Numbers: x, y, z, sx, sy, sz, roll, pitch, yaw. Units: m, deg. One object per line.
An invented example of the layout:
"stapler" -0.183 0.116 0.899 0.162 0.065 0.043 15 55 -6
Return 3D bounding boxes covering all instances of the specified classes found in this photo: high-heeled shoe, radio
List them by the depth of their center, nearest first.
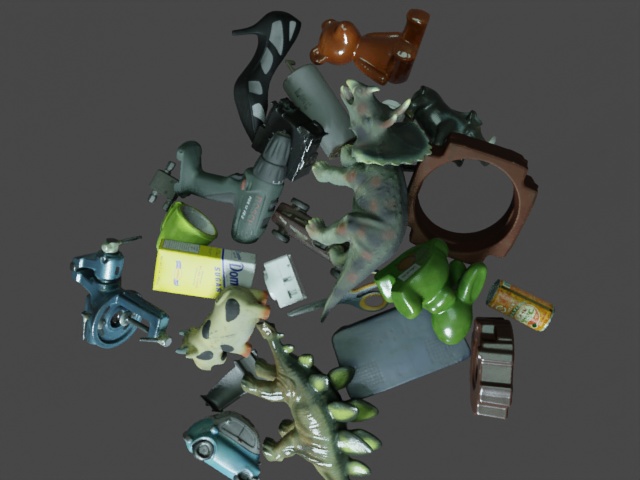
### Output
"radio" 0.141 0.189 0.976 0.230 0.073 0.131 -23 84 4
"high-heeled shoe" -0.091 -0.314 1.050 0.145 0.086 0.248 -13 105 -24

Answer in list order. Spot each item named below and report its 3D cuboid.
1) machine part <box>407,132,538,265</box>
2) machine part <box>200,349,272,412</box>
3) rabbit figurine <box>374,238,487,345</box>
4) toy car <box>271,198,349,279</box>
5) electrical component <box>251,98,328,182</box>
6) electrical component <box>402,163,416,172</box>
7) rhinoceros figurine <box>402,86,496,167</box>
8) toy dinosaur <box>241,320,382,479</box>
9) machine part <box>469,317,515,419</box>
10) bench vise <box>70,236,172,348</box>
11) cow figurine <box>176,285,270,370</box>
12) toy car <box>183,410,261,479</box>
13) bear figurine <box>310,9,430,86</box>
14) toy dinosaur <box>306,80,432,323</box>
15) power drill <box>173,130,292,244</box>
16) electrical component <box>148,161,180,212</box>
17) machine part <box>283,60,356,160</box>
"machine part" 0.252 -0.071 0.931 0.201 0.087 0.201 19 120 4
"machine part" -0.160 0.277 1.027 0.139 0.039 0.084 -36 88 3
"rabbit figurine" 0.197 0.090 0.895 0.159 0.121 0.170 -43 109 -13
"toy car" -0.002 -0.003 1.016 0.202 0.053 0.089 34 95 6
"electrical component" -0.061 -0.176 0.999 0.115 0.058 0.134 42 130 16
"electrical component" 0.139 -0.151 0.993 0.119 0.075 0.047 2 88 11
"rhinoceros figurine" 0.238 -0.201 0.989 0.190 0.073 0.112 44 83 9
"toy dinosaur" 0.001 0.332 0.936 0.199 0.105 0.470 -11 112 24
"machine part" 0.286 0.212 0.909 0.056 0.179 0.179 3 87 11
"bench vise" -0.366 0.118 1.010 0.241 0.129 0.223 24 98 25
"cow figurine" -0.184 0.166 0.993 0.127 0.086 0.194 21 117 -17
"toy car" -0.166 0.372 0.992 0.162 0.109 0.103 33 74 -1
"bear figurine" 0.085 -0.366 0.989 0.196 0.132 0.120 23 70 3
"toy dinosaur" 0.084 -0.049 0.887 0.192 0.131 0.404 8 101 45
"power drill" -0.164 -0.120 1.003 0.207 0.086 0.231 19 115 9
"electrical component" -0.304 -0.108 1.073 0.063 0.021 0.094 29 90 8
"machine part" 0.004 -0.241 1.013 0.079 0.079 0.243 -32 85 5
